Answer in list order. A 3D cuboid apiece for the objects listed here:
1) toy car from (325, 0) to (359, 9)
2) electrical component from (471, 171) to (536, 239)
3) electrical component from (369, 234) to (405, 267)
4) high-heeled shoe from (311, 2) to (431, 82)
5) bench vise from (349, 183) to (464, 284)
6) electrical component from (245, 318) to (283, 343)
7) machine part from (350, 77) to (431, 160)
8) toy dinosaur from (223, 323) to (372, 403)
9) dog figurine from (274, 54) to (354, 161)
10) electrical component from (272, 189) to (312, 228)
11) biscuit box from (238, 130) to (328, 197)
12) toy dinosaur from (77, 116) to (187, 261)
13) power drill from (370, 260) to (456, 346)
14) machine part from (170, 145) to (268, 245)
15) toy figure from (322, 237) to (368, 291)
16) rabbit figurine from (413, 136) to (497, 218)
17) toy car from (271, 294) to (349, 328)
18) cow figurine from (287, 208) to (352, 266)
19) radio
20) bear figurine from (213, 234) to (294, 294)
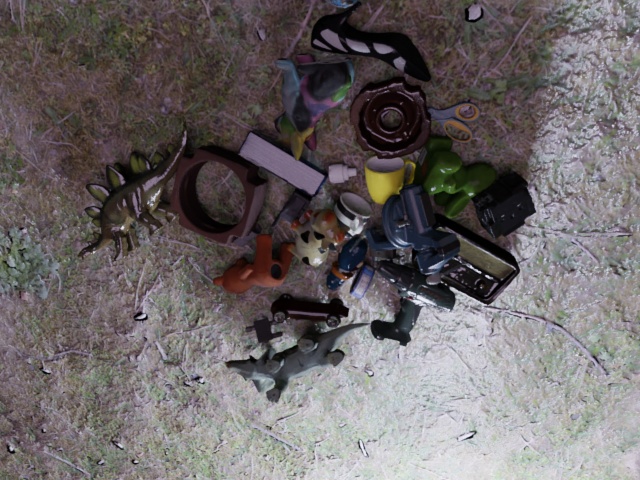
[{"bbox_3d":[0.048,-0.502,1.029,0.109,0.161,0.103,28,161,-11],"label":"toy car"},{"bbox_3d":[0.407,-0.069,1.181,0.115,0.058,0.134,-34,134,6],"label":"electrical component"},{"bbox_3d":[0.161,0.017,1.299,0.078,0.045,0.102,3,116,30],"label":"electrical component"},{"bbox_3d":[0.101,-0.377,1.109,0.248,0.086,0.145,39,136,-19],"label":"high-heeled shoe"},{"bbox_3d":[0.187,-0.006,1.187,0.241,0.129,0.223,-10,111,49],"label":"bench vise"},{"bbox_3d":[-0.151,0.245,1.442,0.094,0.063,0.021,-12,159,-10],"label":"electrical component"},{"bbox_3d":[0.153,-0.260,1.150,0.179,0.056,0.179,7,124,10],"label":"machine part"},{"bbox_3d":[-0.046,0.307,1.420,0.405,0.192,0.131,-23,94,2],"label":"toy dinosaur"},{"bbox_3d":[-0.016,-0.277,1.141,0.192,0.108,0.219,15,125,27],"label":"dog figurine"},{"bbox_3d":[-0.066,-0.070,1.274,0.048,0.075,0.119,31,112,-6],"label":"electrical component"},{"bbox_3d":[-0.081,-0.173,1.224,0.203,0.059,0.062,31,106,-2],"label":"biscuit box"},{"bbox_3d":[-0.447,-0.101,1.305,0.471,0.105,0.198,-36,102,18],"label":"toy dinosaur"},{"bbox_3d":[0.201,0.157,1.329,0.232,0.086,0.207,18,114,-16],"label":"power drill"},{"bbox_3d":[-0.236,-0.107,1.258,0.201,0.087,0.201,22,112,9],"label":"machine part"},{"bbox_3d":[0.064,0.063,1.328,0.058,0.064,0.154,5,130,-37],"label":"toy figure"},{"bbox_3d":[0.299,-0.128,1.170,0.170,0.121,0.159,10,118,-13],"label":"rabbit figurine"},{"bbox_3d":[-0.027,0.186,1.383,0.202,0.089,0.053,5,114,5],"label":"toy car"},{"bbox_3d":[-0.003,-0.004,1.233,0.127,0.085,0.194,42,149,14],"label":"cow figurine"},{"bbox_3d":[0.337,0.048,1.268,0.229,0.073,0.131,29,116,-4],"label":"radio"},{"bbox_3d":[-0.169,0.069,1.351,0.196,0.132,0.120,-10,155,44],"label":"bear figurine"}]
